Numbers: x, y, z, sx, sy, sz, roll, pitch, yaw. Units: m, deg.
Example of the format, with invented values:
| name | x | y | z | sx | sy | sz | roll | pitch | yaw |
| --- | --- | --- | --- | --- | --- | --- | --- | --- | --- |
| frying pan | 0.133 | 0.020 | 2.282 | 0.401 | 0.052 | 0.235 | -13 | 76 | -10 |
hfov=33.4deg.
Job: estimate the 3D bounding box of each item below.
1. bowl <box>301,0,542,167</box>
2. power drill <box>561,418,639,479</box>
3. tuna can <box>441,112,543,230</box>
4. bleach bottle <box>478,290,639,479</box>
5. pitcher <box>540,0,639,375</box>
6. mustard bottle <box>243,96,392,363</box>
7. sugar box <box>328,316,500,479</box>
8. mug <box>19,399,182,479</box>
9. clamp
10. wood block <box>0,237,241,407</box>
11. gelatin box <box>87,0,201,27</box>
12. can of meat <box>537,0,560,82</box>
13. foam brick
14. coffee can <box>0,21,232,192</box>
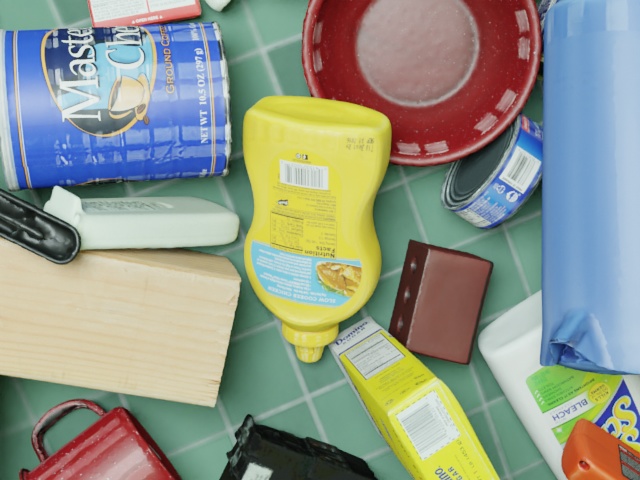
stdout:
| name | x | y | z | sx | sy | sz | roll | pitch | yaw |
| --- | --- | --- | --- | --- | --- | --- | --- | --- | --- |
| bowl | 0.068 | -0.134 | 0.738 | 0.162 | 0.055 | 0.162 | 1 | 103 | 2 |
| power drill | 0.161 | 0.218 | 0.786 | 0.184 | 0.057 | 0.188 | 32 | 120 | -9 |
| tuna can | 0.124 | -0.051 | 0.756 | 0.033 | 0.086 | 0.086 | 31 | 91 | -16 |
| bleach bottle | 0.224 | 0.154 | 0.815 | 0.102 | 0.068 | 0.251 | -33 | 104 | 5 |
| pitcher | 0.212 | -0.036 | 0.695 | 0.145 | 0.149 | 0.243 | -2 | 90 | 9 |
| mustard bottle | -0.005 | 0.001 | 0.734 | 0.096 | 0.058 | 0.192 | 10 | 118 | 14 |
| sugar box | 0.059 | 0.117 | 0.721 | 0.048 | 0.176 | 0.093 | -31 | 103 | -8 |
| mug | -0.152 | 0.161 | 0.738 | 0.081 | 0.093 | 0.117 | -38 | 67 | -9 |
| clamp | -0.258 | -0.049 | 0.625 | 0.164 | 0.210 | 0.036 | 26 | 91 | -56 |
| wood block | -0.166 | 0.042 | 0.709 | 0.206 | 0.090 | 0.091 | 11 | 97 | -13 |
| gelatin box | -0.125 | -0.188 | 0.715 | 0.073 | 0.030 | 0.089 | -13 | 102 | -9 |
| can of meat | 0.202 | -0.147 | 0.774 | 0.102 | 0.057 | 0.084 | 25 | 90 | -14 |
| foam brick | 0.086 | 0.044 | 0.780 | 0.051 | 0.053 | 0.078 | 11 | 94 | -13 |
| coffee can | -0.133 | -0.087 | 0.690 | 0.140 | 0.103 | 0.103 | -5 | 99 | -11 |
